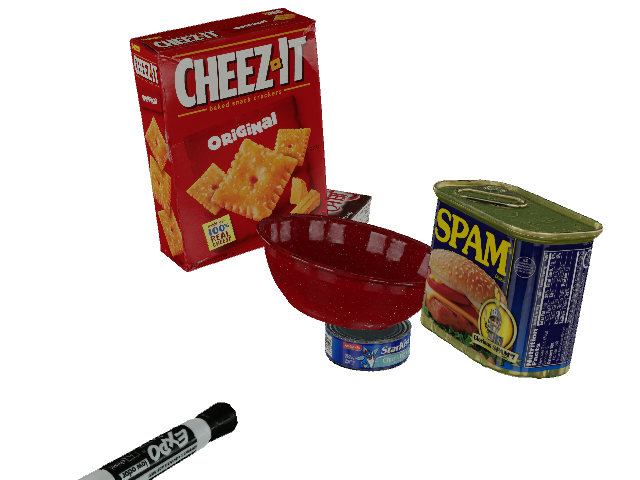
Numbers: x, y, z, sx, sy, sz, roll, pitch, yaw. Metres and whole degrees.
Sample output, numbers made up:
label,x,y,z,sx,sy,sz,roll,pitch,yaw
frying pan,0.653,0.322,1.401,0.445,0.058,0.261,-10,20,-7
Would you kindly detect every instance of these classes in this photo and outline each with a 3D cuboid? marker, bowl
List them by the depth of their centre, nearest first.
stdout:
label,x,y,z,sx,sy,sz,roll,pitch,yaw
marker,-0.084,0.112,0.566,0.020,0.020,0.120,0,12,32
bowl,0.023,0.029,0.849,0.162,0.055,0.162,11,15,-3

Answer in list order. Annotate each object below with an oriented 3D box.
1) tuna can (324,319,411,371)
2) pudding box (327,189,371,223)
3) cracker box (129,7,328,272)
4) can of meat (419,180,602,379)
label,x,y,z,sx,sy,sz,roll,pitch,yaw
tuna can,0.047,0.098,1.058,0.086,0.034,0.086,1,19,0
pudding box,0.004,-0.030,1.281,0.090,0.039,0.113,9,23,15
cracker box,-0.079,-0.096,1.009,0.164,0.214,0.072,-18,29,-27
can of meat,0.101,0.020,0.593,0.057,0.084,0.102,-3,20,-28
